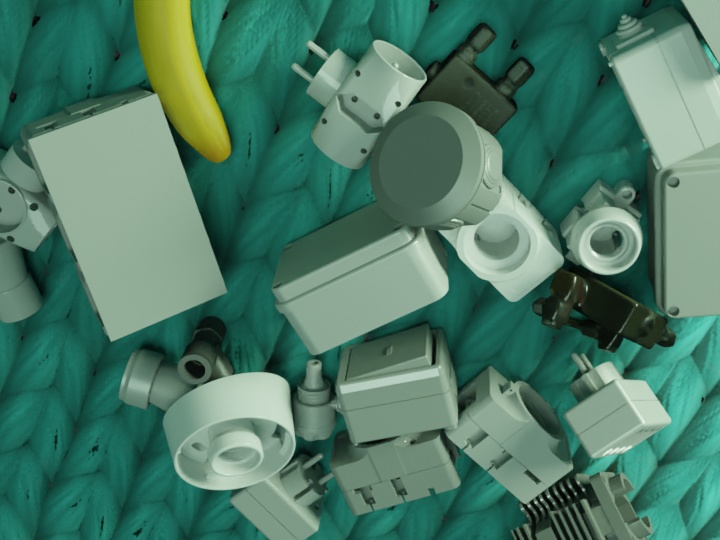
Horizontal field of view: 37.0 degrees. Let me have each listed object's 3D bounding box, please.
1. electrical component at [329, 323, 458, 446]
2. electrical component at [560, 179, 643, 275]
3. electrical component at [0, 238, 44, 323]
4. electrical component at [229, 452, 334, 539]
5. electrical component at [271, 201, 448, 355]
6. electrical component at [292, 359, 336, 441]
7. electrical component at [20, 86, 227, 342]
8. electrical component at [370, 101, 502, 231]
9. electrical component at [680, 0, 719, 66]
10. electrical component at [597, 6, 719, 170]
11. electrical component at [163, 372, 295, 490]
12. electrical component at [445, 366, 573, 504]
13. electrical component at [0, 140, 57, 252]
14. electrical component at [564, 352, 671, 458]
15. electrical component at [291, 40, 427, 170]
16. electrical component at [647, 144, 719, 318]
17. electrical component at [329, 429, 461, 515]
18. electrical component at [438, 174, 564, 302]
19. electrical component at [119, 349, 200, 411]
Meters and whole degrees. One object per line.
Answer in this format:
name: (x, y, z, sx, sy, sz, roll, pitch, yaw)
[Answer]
electrical component: (0.021, 0.084, 0.801, 0.096, 0.061, 0.061, -12, 113, 10)
electrical component: (0.168, -0.027, 0.741, 0.048, 0.055, 0.066, 33, 113, -10)
electrical component: (-0.264, 0.006, 0.803, 0.044, 0.044, 0.065, -13, 118, 10)
electrical component: (-0.052, 0.172, 0.856, 0.077, 0.047, 0.065, -37, 107, 19)
electrical component: (0.000, 0.000, 0.756, 0.113, 0.078, 0.057, -25, 113, 15)
electrical component: (-0.035, 0.099, 0.828, 0.035, 0.035, 0.061, 3, 112, 4)
electrical component: (-0.164, -0.041, 0.747, 0.089, 0.062, 0.150, -23, 114, -16)
electrical component: (0.051, -0.065, 0.694, 0.080, 0.051, 0.080, -5, 80, 32)
electrical component: (0.218, -0.184, 0.652, 0.057, 0.078, 0.113, -31, 109, 20)
electrical component: (0.197, -0.125, 0.689, 0.061, 0.061, 0.096, -25, 110, 15)
electrical component: (-0.096, 0.118, 0.805, 0.099, 0.064, 0.099, -10, 137, -9)
electrical component: (0.116, 0.122, 0.817, 0.089, 0.050, 0.056, 42, 112, -14)
electrical component: (-0.241, -0.065, 0.765, 0.077, 0.044, 0.079, 38, 111, -12)
electrical component: (0.180, 0.093, 0.790, 0.047, 0.083, 0.075, -38, 68, 20)
electrical component: (-0.009, -0.121, 0.720, 0.079, 0.043, 0.077, 37, 117, -2)
electrical component: (0.239, -0.028, 0.733, 0.078, 0.057, 0.113, -4, 114, 7)
electrical component: (0.026, 0.144, 0.835, 0.089, 0.050, 0.055, -18, 112, 13)
electrical component: (0.094, -0.028, 0.746, 0.050, 0.055, 0.089, -41, 105, 20)
electrical component: (-0.152, 0.088, 0.828, 0.055, 0.045, 0.045, 17, 115, -2)
